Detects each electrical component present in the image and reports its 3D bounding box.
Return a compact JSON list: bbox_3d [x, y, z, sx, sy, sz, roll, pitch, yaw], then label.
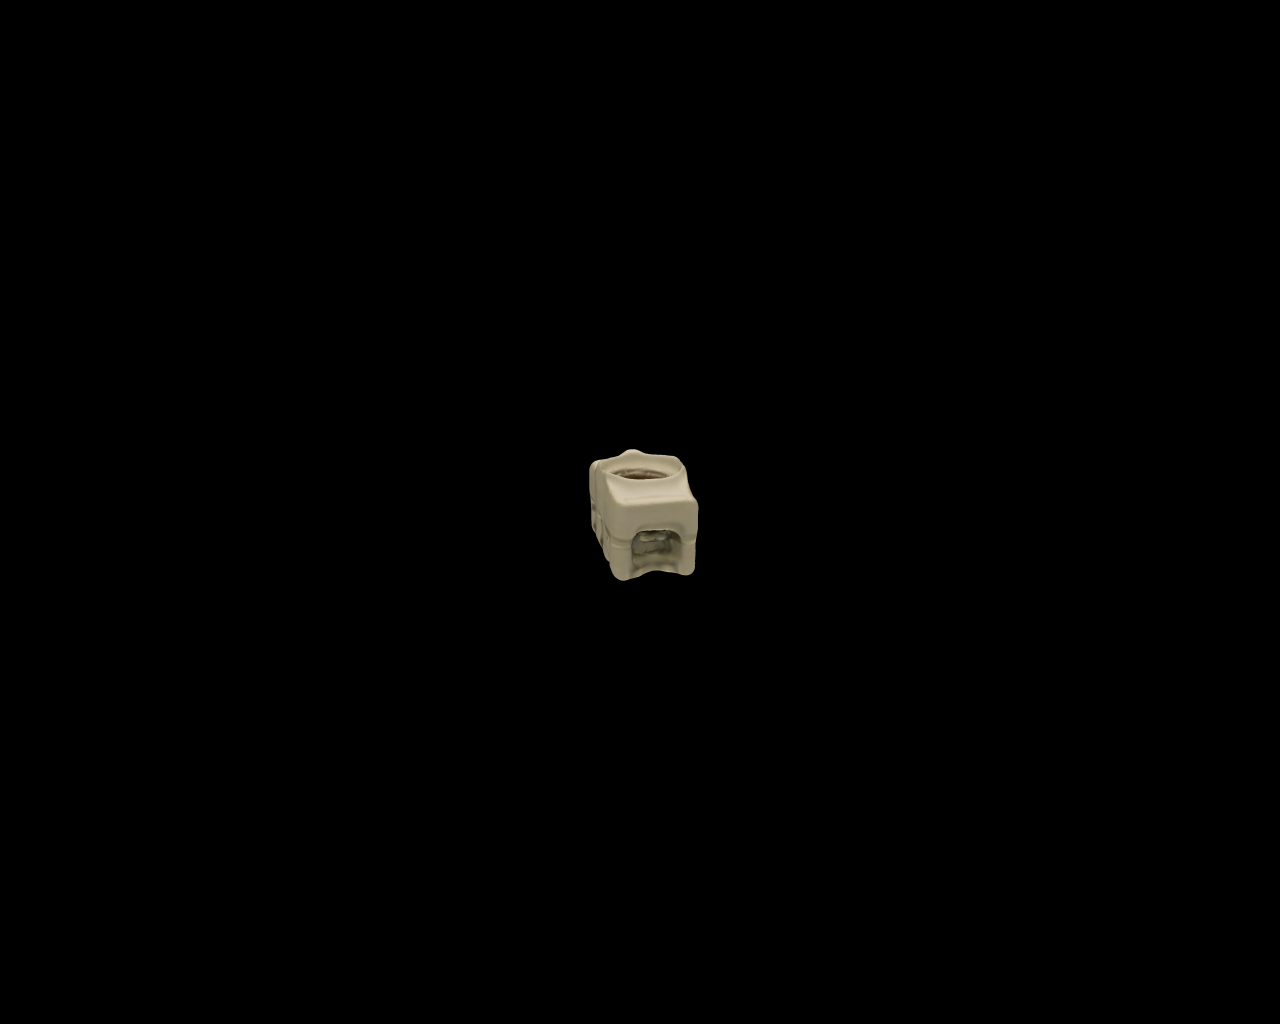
[{"bbox_3d":[0.001,-0.003,0.650,0.050,0.055,0.089,-4,21,-11],"label":"electrical component"}]
